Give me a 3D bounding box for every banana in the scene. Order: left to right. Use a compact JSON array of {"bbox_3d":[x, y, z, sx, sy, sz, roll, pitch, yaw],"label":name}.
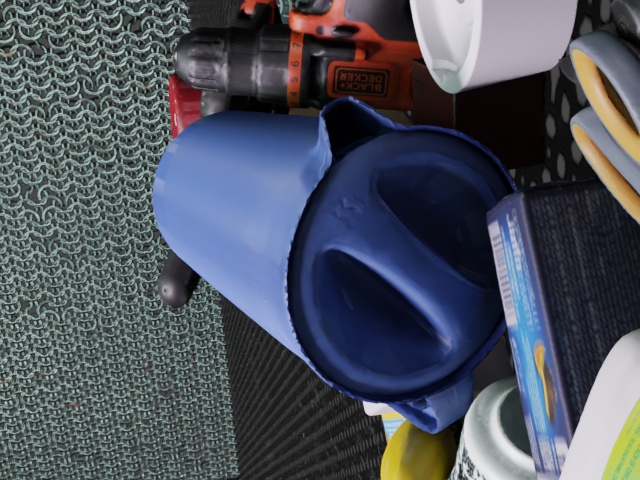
[{"bbox_3d":[0.052,0.131,0.621,0.037,0.069,0.197,38,-178,8],"label":"banana"}]

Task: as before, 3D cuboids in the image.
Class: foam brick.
[{"bbox_3d":[0.086,-0.072,0.587,0.078,0.051,0.053,-122,27,-68],"label":"foam brick"}]

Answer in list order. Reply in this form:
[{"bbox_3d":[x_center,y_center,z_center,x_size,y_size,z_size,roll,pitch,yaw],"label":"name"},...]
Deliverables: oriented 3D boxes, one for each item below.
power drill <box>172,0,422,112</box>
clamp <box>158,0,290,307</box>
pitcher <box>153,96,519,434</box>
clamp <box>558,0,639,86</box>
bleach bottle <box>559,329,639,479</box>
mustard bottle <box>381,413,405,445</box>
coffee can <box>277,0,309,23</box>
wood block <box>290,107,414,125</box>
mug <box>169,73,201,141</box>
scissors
[{"bbox_3d":[0.004,-0.168,0.638,0.057,0.184,0.188,-87,2,-63],"label":"power drill"},{"bbox_3d":[-0.058,-0.061,0.738,0.164,0.036,0.210,-38,-42,-54],"label":"clamp"},{"bbox_3d":[-0.004,0.001,0.597,0.243,0.144,0.149,24,96,61],"label":"pitcher"},{"bbox_3d":[0.121,-0.092,0.384,0.120,0.039,0.171,65,176,-28],"label":"clamp"},{"bbox_3d":[0.159,0.117,0.294,0.251,0.068,0.103,-134,59,-64],"label":"bleach bottle"},{"bbox_3d":[0.081,0.164,0.796,0.096,0.058,0.191,137,123,-75],"label":"mustard bottle"},{"bbox_3d":[0.008,-0.197,0.768,0.103,0.102,0.140,-116,19,-59],"label":"coffee can"},{"bbox_3d":[0.020,-0.062,0.855,0.206,0.090,0.090,-120,23,-64],"label":"wood block"},{"bbox_3d":[-0.078,-0.089,0.874,0.093,0.081,0.117,104,157,-62],"label":"mug"},{"bbox_3d":[0.135,-0.006,0.360,0.096,0.016,0.202,61,180,-37],"label":"scissors"}]
